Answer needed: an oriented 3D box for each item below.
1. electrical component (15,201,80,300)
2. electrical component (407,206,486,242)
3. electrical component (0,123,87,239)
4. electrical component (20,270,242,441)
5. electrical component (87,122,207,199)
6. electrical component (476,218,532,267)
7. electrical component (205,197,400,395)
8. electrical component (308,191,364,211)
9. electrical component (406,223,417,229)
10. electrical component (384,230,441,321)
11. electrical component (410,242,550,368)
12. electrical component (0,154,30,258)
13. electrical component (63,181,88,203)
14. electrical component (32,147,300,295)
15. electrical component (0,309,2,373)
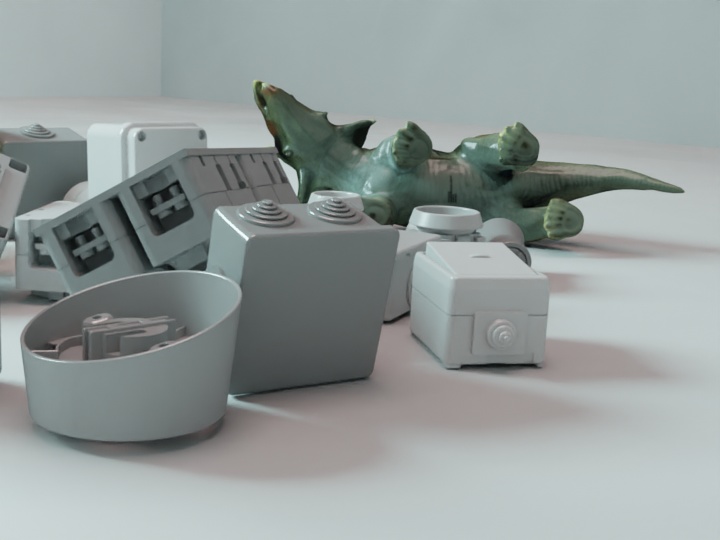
[{"bbox_3d":[-0.200,-0.013,0.745,0.050,0.055,0.089,4,12,3],"label":"electrical component"},{"bbox_3d":[0.066,-0.018,0.838,0.058,0.057,0.078,-4,13,-32],"label":"electrical component"},{"bbox_3d":[-0.287,-0.079,0.947,0.100,0.099,0.048,-8,28,-42],"label":"electrical component"},{"bbox_3d":[-0.105,0.038,0.495,0.099,0.064,0.099,3,11,-1],"label":"electrical component"},{"bbox_3d":[-0.164,-0.059,0.839,0.057,0.113,0.078,9,12,40],"label":"electrical component"},{"bbox_3d":[0.117,-0.013,0.870,0.044,0.044,0.065,3,16,-3],"label":"electrical component"},{"bbox_3d":[-0.035,0.012,0.565,0.100,0.099,0.048,-4,26,-31],"label":"electrical component"},{"bbox_3d":[-0.021,-0.037,0.909,0.048,0.055,0.066,11,14,36],"label":"electrical component"},{"bbox_3d":[0.057,-0.022,0.903,0.040,0.040,0.046,4,17,3],"label":"electrical component"},{"bbox_3d":[0.000,0.000,0.751,0.100,0.048,0.100,8,13,23],"label":"electrical component"},{"bbox_3d":[0.072,0.020,0.642,0.062,0.061,0.096,0,11,-13],"label":"electrical component"},{"bbox_3d":[-0.288,-0.046,0.722,0.109,0.056,0.108,22,28,-20],"label":"electrical component"},{"bbox_3d":[-0.204,-0.056,0.964,0.138,0.052,0.074,-7,15,-41],"label":"electrical component"},{"bbox_3d":[-0.112,-0.029,0.703,0.105,0.060,0.186,-26,1,13],"label":"electrical component"},{"bbox_3d":[-0.225,-0.015,0.513,0.089,0.150,0.061,3,12,3],"label":"electrical component"}]
